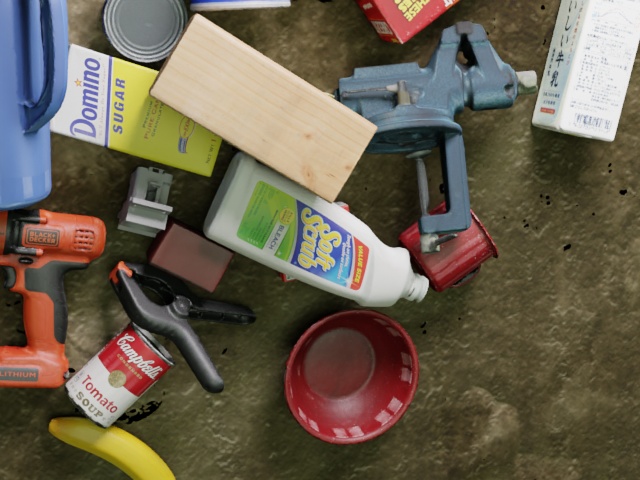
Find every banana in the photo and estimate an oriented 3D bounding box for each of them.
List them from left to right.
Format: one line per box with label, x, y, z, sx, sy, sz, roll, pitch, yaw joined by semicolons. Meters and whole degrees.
banana;-0.214;0.255;1.188;0.069;0.037;0.197;-39;109;-5

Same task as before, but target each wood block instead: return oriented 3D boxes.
wood block;-0.059;-0.130;1.057;0.206;0.091;0.090;30;93;-13

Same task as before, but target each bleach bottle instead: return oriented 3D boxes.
bleach bottle;0.006;0.000;1.150;0.250;0.068;0.102;24;95;-15

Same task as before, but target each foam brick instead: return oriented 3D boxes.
foam brick;-0.140;0.015;1.146;0.078;0.053;0.051;27;94;-18

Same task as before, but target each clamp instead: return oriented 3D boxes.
clamp;-0.152;0.088;1.143;0.171;0.120;0.039;28;129;-16

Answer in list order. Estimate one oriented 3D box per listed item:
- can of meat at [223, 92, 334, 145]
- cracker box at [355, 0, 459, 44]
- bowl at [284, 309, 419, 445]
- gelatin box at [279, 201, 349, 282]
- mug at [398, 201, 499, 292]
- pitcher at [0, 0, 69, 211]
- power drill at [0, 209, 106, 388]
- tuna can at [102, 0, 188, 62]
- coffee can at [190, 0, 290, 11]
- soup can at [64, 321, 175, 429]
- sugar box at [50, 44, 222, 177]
can of meat;-0.046;-0.130;1.141;0.102;0.057;0.084;16;94;-23
cracker box;0.081;-0.343;1.132;0.164;0.072;0.213;-38;110;-5
bowl;0.030;0.151;1.227;0.162;0.055;0.162;-3;102;-16
gelatin box;-0.008;0.001;1.199;0.089;0.030;0.073;-12;105;-11
mug;0.148;0.013;1.222;0.081;0.093;0.117;-36;136;-2
pitcher;-0.313;-0.153;1.020;0.144;0.149;0.243;-5;106;-14
power drill;-0.322;0.057;1.104;0.184;0.057;0.188;6;100;-17
tuna can;-0.181;-0.227;1.098;0.086;0.034;0.086;-3;102;-16
coffee can;-0.083;-0.304;1.074;0.102;0.103;0.140;-5;103;-15
soup can;-0.216;0.145;1.148;0.102;0.068;0.068;-44;109;-3
sugar box;-0.187;-0.134;1.110;0.176;0.048;0.093;14;96;-20
